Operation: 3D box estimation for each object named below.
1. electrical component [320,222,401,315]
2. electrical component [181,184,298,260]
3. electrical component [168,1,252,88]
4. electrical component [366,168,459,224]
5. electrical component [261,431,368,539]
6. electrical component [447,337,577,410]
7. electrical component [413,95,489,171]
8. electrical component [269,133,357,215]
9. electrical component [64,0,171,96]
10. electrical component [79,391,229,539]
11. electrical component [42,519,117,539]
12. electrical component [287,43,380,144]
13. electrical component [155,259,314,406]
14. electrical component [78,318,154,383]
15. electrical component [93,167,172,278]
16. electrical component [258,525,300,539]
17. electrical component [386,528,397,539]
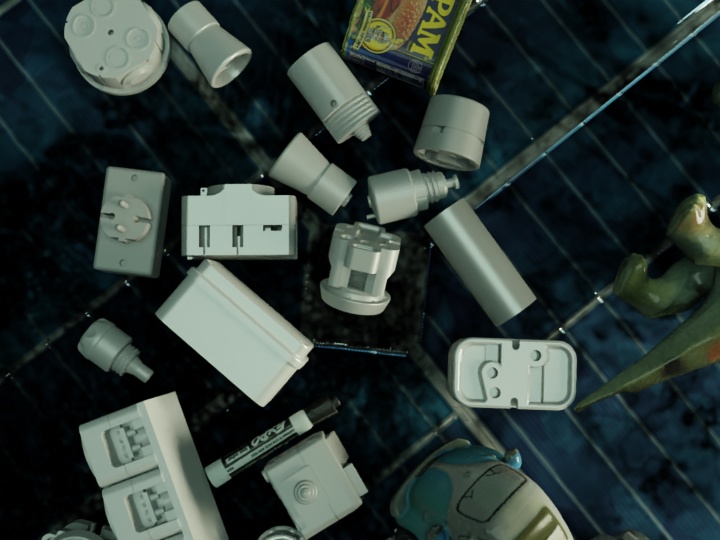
[{"bbox_3d":[0.000,0.000,0.855,0.058,0.078,0.057,13,107,0],"label":"electrical component"},{"bbox_3d":[-0.096,-0.038,0.865,0.089,0.050,0.055,0,86,-1],"label":"electrical component"},{"bbox_3d":[-0.126,-0.187,0.881,0.044,0.044,0.065,-42,83,-3],"label":"electrical component"},{"bbox_3d":[0.041,-0.063,0.874,0.078,0.040,0.040,-13,86,-2],"label":"electrical component"},{"bbox_3d":[-0.033,0.162,0.829,0.061,0.096,0.061,-31,86,-5],"label":"electrical component"},{"bbox_3d":[0.119,0.082,0.855,0.095,0.059,0.053,2,86,-1],"label":"electrical component"},{"bbox_3d":[0.076,-0.111,0.872,0.055,0.055,0.047,15,82,0],"label":"electrical component"},{"bbox_3d":[-0.036,-0.075,0.874,0.065,0.044,0.044,36,86,-3],"label":"electrical component"},{"bbox_3d":[-0.197,-0.186,0.874,0.080,0.051,0.080,0,86,-1],"label":"electrical component"},{"bbox_3d":[-0.157,0.177,0.827,0.062,0.089,0.150,-21,86,4],"label":"electrical component"},{"bbox_3d":[-0.216,0.229,0.841,0.078,0.057,0.058,14,86,0],"label":"electrical component"},{"bbox_3d":[-0.018,-0.140,0.877,0.043,0.043,0.081,-36,87,-3],"label":"electrical component"},{"bbox_3d":[-0.096,0.047,0.846,0.113,0.078,0.057,41,89,2],"label":"electrical component"},{"bbox_3d":[-0.194,0.068,0.864,0.061,0.035,0.035,36,86,0],"label":"electrical component"},{"bbox_3d":[-0.183,-0.039,0.851,0.047,0.075,0.083,7,86,0],"label":"electrical component"},{"bbox_3d":[-0.062,0.228,0.841,0.048,0.062,0.048,0,86,-1],"label":"electrical component"},{"bbox_3d":[0.041,0.243,0.852,0.040,0.040,0.078,-36,88,-3],"label":"electrical component"}]
